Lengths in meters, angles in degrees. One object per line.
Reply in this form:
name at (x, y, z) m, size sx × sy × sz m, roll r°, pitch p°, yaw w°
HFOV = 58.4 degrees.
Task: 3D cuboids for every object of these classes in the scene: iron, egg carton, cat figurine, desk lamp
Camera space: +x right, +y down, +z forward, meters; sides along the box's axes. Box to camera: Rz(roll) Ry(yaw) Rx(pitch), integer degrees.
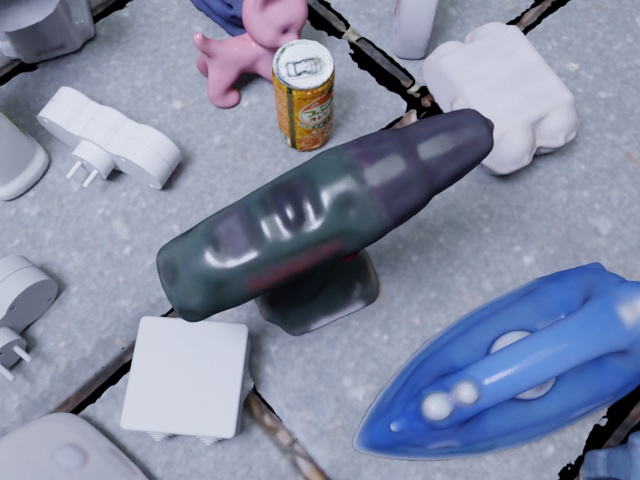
iron at (0.144, 0.097, 0.427) m, size 0.258 × 0.141 × 0.118 m, roll -24°, pitch 71°, yaw -9°
egg carton at (0.171, -0.138, 0.554) m, size 0.107 × 0.069 × 0.150 m, roll -28°, pitch 72°, yaw -10°
cat figurine at (-0.062, -0.201, 0.550) m, size 0.128 × 0.118 × 0.067 m, roll -24°, pitch 71°, yaw -9°
desk lamp at (-0.296, -0.257, 0.519) m, size 0.118 × 0.213 × 0.203 m, roll -17°, pitch 70°, yaw -6°

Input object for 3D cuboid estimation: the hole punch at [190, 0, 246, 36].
hole punch at (-0.084, -0.280, 0.594) m, size 0.108 × 0.091 × 0.101 m, roll 40°, pitch 74°, yaw 13°

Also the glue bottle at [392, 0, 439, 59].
glue bottle at (0.096, -0.255, 0.542) m, size 0.037 × 0.173 × 0.078 m, roll 1°, pitch 69°, yaw 0°

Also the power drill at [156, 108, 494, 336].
power drill at (0.004, 0.002, 0.426) m, size 0.230 × 0.208 × 0.075 m, roll -24°, pitch 71°, yaw -9°

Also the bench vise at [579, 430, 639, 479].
bench vise at (0.229, 0.206, 0.345) m, size 0.121 × 0.220 × 0.207 m, roll -15°, pitch 70°, yaw -6°

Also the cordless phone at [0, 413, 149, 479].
cordless phone at (-0.180, 0.180, 0.370) m, size 0.147 × 0.185 × 0.094 m, roll 36°, pitch 73°, yaw 12°
